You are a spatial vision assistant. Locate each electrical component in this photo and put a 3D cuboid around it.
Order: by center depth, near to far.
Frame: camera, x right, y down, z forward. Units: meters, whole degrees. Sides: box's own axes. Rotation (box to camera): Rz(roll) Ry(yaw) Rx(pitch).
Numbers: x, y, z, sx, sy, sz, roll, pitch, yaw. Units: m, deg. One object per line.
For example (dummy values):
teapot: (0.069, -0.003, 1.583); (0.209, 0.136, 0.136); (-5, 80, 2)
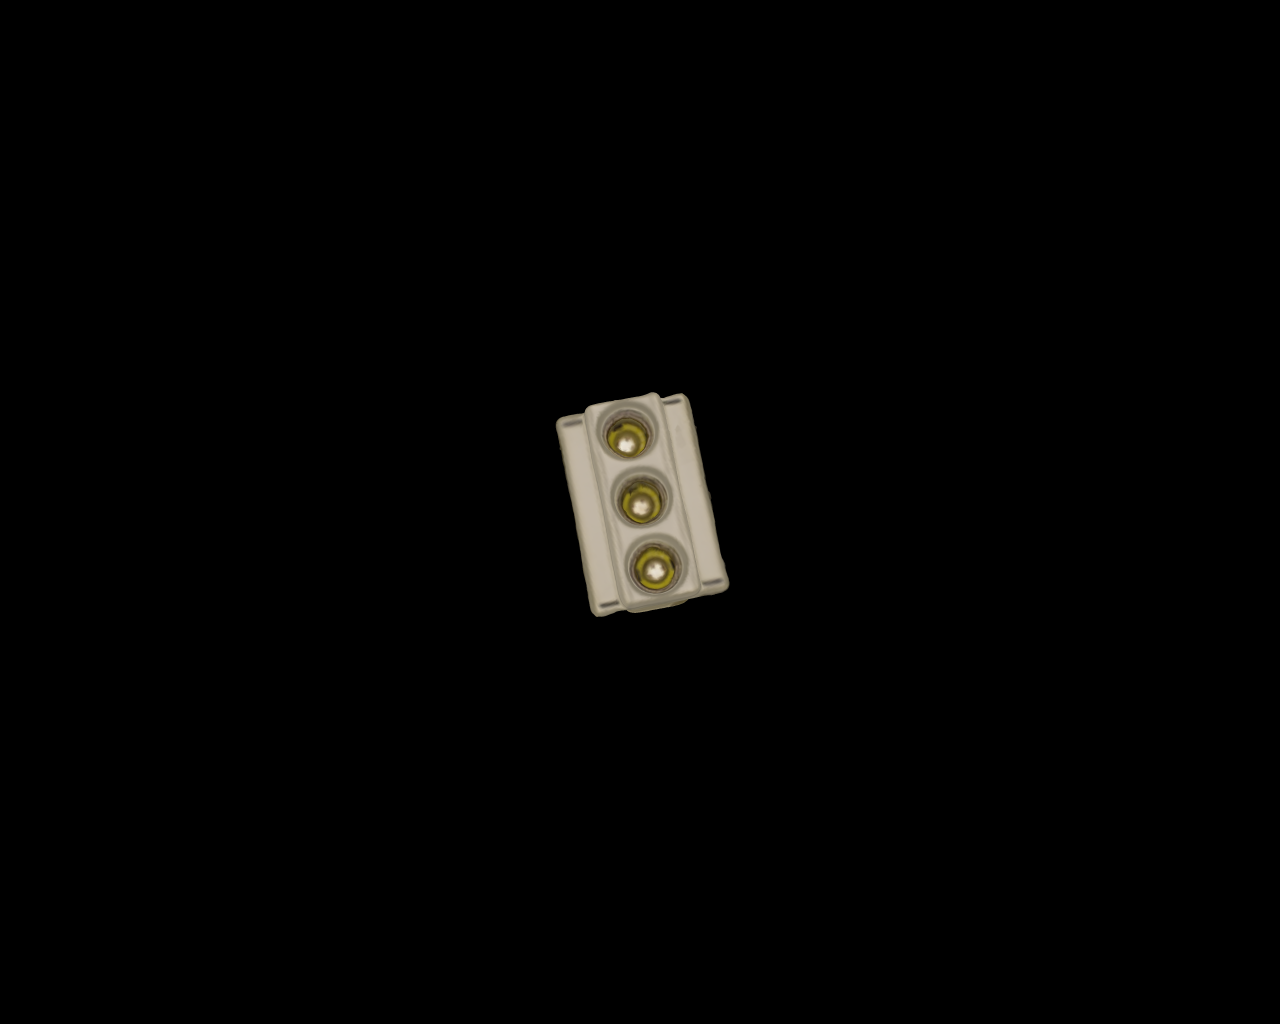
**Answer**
electrical component: (0.001, -0.003, 0.650); (0.079, 0.121, 0.063); (-11, -11, -2)
